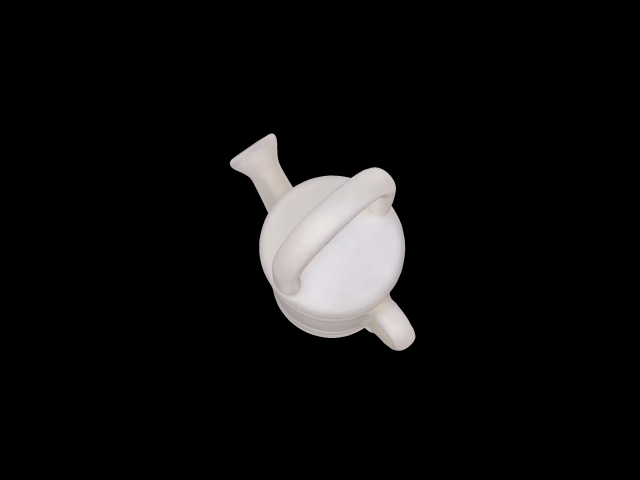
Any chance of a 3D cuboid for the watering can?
[{"bbox_3d":[0.002,0.003,0.400,0.172,0.194,0.101,28,76,8],"label":"watering can"}]
